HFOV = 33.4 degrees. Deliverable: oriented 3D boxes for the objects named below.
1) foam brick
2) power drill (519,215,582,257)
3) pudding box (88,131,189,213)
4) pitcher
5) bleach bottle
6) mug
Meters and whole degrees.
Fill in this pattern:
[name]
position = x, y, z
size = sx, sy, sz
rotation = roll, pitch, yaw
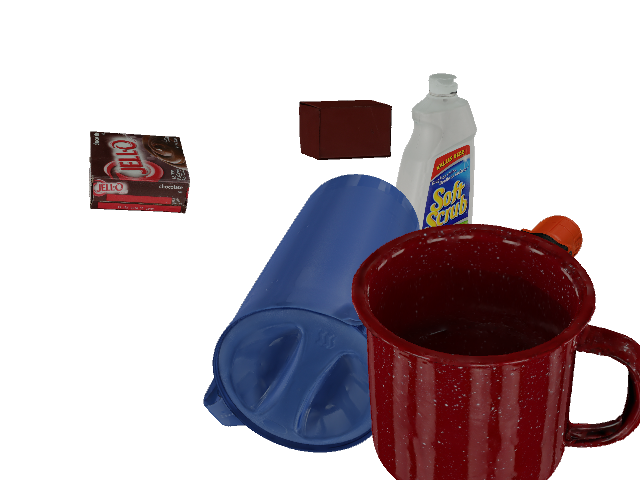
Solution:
[foam brick]
position = 0.024, -0.107, 1.034
size = 0.078, 0.051, 0.053
rotation = -4, 15, -21
[power drill]
position = 0.182, 0.082, 0.997
size = 0.057, 0.188, 0.184
rotation = 24, 31, 25
[pudding box]
position = -0.176, -0.066, 1.021
size = 0.090, 0.039, 0.113
rotation = 3, 25, -15
[pitcher]
position = 0.002, 0.050, 0.868
size = 0.149, 0.145, 0.242
rotation = 11, 32, 9
[bleach bottle]
position = 0.123, -0.059, 1.193
size = 0.102, 0.251, 0.068
rotation = -10, 24, -27
[mug]
position = 0.072, 0.053, 0.428
size = 0.117, 0.081, 0.093
rotation = 7, 34, 16
